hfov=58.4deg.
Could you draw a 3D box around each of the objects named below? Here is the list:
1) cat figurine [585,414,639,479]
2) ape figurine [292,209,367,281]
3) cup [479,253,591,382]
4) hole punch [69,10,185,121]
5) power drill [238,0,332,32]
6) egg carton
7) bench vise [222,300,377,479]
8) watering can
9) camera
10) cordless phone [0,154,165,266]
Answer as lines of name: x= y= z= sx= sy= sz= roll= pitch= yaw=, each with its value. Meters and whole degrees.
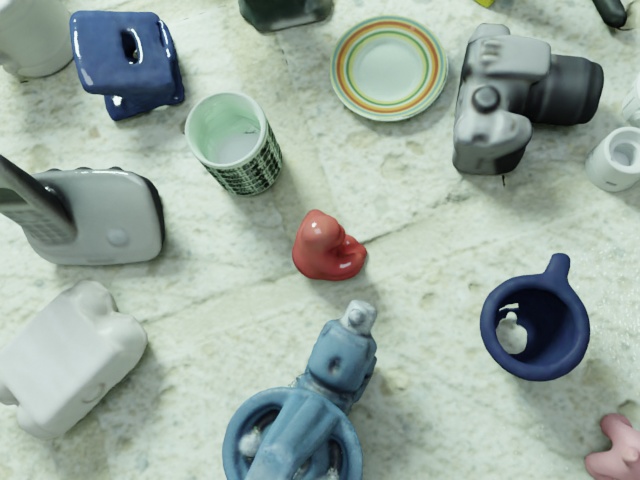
cat figurine: x=0.306 y=0.198 z=0.476 sx=0.127 sy=0.118 sz=0.067 roll=20 pitch=79 yaw=10
ape figurine: x=0.005 y=0.002 z=0.566 sx=0.076 sy=0.092 sz=0.078 roll=-20 pitch=75 yaw=1
cup: x=0.192 y=0.071 z=0.529 sx=0.091 sy=0.095 sz=0.118 roll=23 pitch=80 yaw=11
hole punch: x=-0.212 y=-0.204 z=0.638 sx=0.101 sy=0.091 sz=0.108 roll=-17 pitch=75 yaw=2
power drill: x=-0.043 y=-0.313 z=0.587 sx=0.229 sy=0.208 sz=0.075 roll=-12 pitch=75 yaw=3
egg carton: x=-0.250 y=0.120 z=0.573 sx=0.107 sy=0.069 sz=0.150 roll=42 pitch=84 yaw=13
bench vise: x=-0.020 y=0.143 z=0.468 sx=0.121 sy=0.220 sz=0.207 roll=7 pitch=77 yaw=8
watering can: x=-0.352 y=-0.274 z=0.615 sx=0.101 sy=0.194 sz=0.173 roll=-7 pitch=76 yaw=4
camera: x=0.208 y=-0.144 z=0.577 sx=0.136 sy=0.101 sz=0.143 roll=8 pitch=77 yaw=8
cordless phone: x=-0.242 y=-0.037 z=0.551 sx=0.147 sy=0.185 sz=0.094 roll=-5 pitch=76 yaw=5
